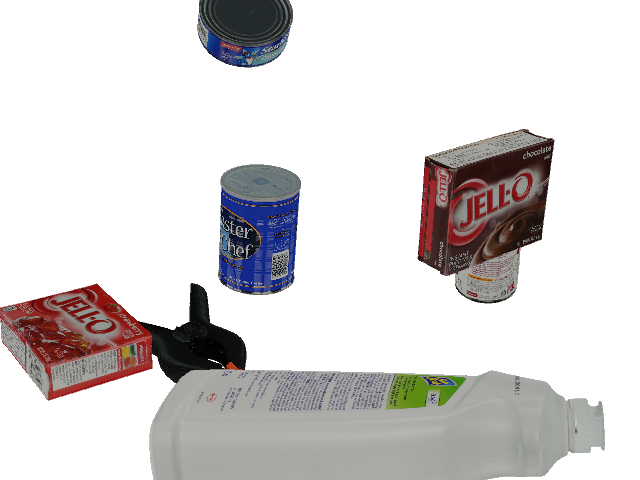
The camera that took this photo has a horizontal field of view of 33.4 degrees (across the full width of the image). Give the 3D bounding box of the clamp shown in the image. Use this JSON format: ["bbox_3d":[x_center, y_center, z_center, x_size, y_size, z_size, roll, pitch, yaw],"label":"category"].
[{"bbox_3d":[-0.117,0.090,0.989,0.172,0.039,0.120,27,42,36],"label":"clamp"}]

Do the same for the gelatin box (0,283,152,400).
[{"bbox_3d":[-0.162,0.064,0.704,0.073,0.030,0.089,-14,29,-31],"label":"gelatin box"}]

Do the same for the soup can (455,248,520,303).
[{"bbox_3d":[0.175,0.006,1.109,0.068,0.102,0.068,-2,36,1],"label":"soup can"}]

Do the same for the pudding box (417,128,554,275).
[{"bbox_3d":[0.130,-0.032,0.838,0.113,0.090,0.039,-20,35,-35],"label":"pudding box"}]

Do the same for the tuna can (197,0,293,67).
[{"bbox_3d":[-0.070,-0.200,0.976,0.086,0.086,0.034,0,-32,-11],"label":"tuna can"}]

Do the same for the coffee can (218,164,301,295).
[{"bbox_3d":[-0.080,-0.015,1.387,0.103,0.140,0.103,3,27,-2],"label":"coffee can"}]

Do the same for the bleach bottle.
[{"bbox_3d":[0.036,0.113,0.620,0.251,0.068,0.102,-3,16,11],"label":"bleach bottle"}]
